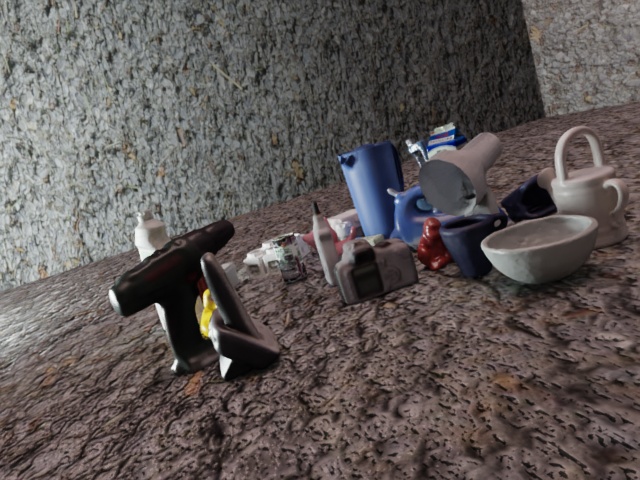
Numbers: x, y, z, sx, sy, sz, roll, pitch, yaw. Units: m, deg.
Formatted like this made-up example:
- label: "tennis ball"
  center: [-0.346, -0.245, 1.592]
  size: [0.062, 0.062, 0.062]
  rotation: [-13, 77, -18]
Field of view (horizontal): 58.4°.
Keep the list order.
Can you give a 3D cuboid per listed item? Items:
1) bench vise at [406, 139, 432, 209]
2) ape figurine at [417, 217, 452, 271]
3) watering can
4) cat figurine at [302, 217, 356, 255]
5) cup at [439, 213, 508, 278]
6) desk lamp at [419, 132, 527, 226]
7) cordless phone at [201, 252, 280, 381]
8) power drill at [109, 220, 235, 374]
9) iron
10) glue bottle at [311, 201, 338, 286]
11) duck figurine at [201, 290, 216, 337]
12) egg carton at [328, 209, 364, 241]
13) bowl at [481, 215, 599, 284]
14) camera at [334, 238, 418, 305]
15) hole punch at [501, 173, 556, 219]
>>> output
- label: "bench vise"
  center: [0.312, -0.171, 1.497]
  size: [0.207, 0.220, 0.122]
  rotation: [-12, 11, 24]
- label: "ape figurine"
  center: [0.217, 0.003, 1.080]
  size: [0.077, 0.092, 0.076]
  rotation: [-15, 10, 7]
- label: "watering can"
  center: [0.431, -0.090, 0.950]
  size: [0.101, 0.194, 0.172]
  rotation: [-24, 13, -37]
- label: "cat figurine"
  center: [0.031, 0.004, 1.294]
  size: [0.127, 0.118, 0.067]
  rotation: [-11, 12, 27]
- label: "cup"
  center: [0.266, 0.009, 0.962]
  size: [0.118, 0.095, 0.091]
  rotation: [-18, 10, -7]
- label: "desk lamp"
  center: [0.299, -0.086, 1.083]
  size: [0.204, 0.214, 0.117]
  rotation: [-24, 13, -36]
- label: "cordless phone"
  center: [-0.131, 0.098, 0.858]
  size: [0.094, 0.185, 0.147]
  rotation: [-19, 11, -11]
- label: "power drill"
  center: [-0.211, 0.096, 0.930]
  size: [0.230, 0.208, 0.075]
  rotation: [-24, 13, -36]
- label: "iron"
  center: [0.272, -0.070, 1.240]
  size: [0.257, 0.141, 0.119]
  rotation: [-12, 11, 21]
- label: "glue bottle"
  center: [0.011, 0.004, 1.168]
  size: [0.037, 0.173, 0.078]
  rotation: [-17, 11, -5]
- label: "duck figurine"
  center: [-0.192, 0.129, 1.068]
  size: [0.078, 0.086, 0.104]
  rotation: [-24, 13, -35]
- label: "egg carton"
  center: [0.082, -0.040, 1.583]
  size: [0.151, 0.069, 0.107]
  rotation: [-22, 12, -28]
- label: "bowl"
  center: [0.331, 0.021, 0.853]
  size: [0.167, 0.075, 0.167]
  rotation: [-16, 10, 3]
- label: "camera"
  center: [0.088, 0.041, 1.057]
  size: [0.143, 0.101, 0.136]
  rotation: [-18, 10, -8]
- label: "hole punch"
  center: [0.452, -0.097, 1.242]
  size: [0.109, 0.091, 0.100]
  rotation: [-22, 12, -28]
